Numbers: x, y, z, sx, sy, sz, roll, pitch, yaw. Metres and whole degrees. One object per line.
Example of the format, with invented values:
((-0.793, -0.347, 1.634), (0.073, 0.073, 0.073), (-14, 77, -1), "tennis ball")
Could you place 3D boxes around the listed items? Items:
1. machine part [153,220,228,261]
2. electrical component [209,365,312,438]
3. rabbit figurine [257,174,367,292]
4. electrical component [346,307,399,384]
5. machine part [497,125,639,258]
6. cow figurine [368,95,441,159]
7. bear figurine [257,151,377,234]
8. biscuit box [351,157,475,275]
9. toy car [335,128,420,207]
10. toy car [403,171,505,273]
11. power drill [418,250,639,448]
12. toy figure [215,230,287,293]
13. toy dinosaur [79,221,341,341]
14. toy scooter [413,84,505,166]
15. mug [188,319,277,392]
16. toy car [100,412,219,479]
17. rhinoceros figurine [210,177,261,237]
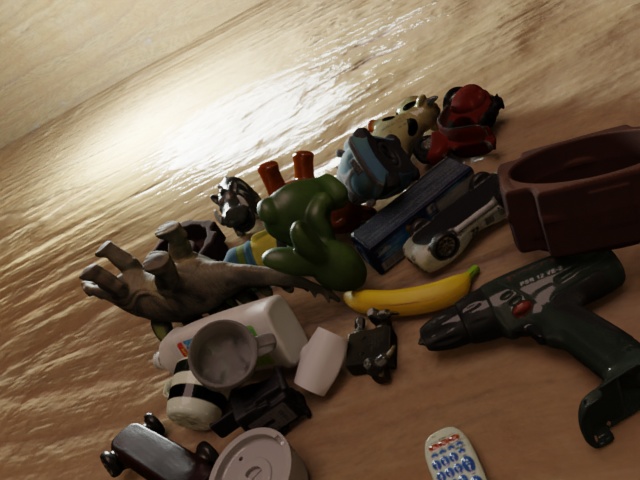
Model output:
((-0.264, 0.035, 1.055), (0.179, 0.056, 0.179), (-21, 38, 17), "machine part")
((-0.080, 0.218, 0.673), (0.119, 0.074, 0.048), (-31, 34, -3), "electrical component")
((-0.002, -0.002, 0.756), (0.121, 0.159, 0.170), (-49, 66, 26), "rabbit figurine")
((0.068, 0.131, 0.683), (0.078, 0.045, 0.102), (-10, 41, 27), "electrical component")
((0.318, -0.060, 0.624), (0.201, 0.087, 0.201), (-14, 18, 20), "machine part")
((0.149, -0.191, 0.969), (0.127, 0.085, 0.195), (-1, 48, 39), "cow figurine")
((-0.005, -0.080, 0.925), (0.120, 0.131, 0.196), (-23, 20, -31), "bear figurine")
((0.144, -0.037, 0.811), (0.203, 0.059, 0.063), (-37, 36, -6), "biscuit box")
((0.079, -0.106, 0.843), (0.103, 0.109, 0.161), (-37, -11, 31), "toy car")
((0.206, -0.031, 0.760), (0.202, 0.056, 0.074), (-37, 29, -7), "toy car")
((0.239, 0.107, 0.558), (0.232, 0.085, 0.207), (-30, 28, 1), "power drill")
((-0.093, 0.034, 0.900), (0.180, 0.082, 0.089), (-24, 54, 1), "toy figure")
((-0.204, 0.072, 0.837), (0.472, 0.198, 0.105), (-7, 43, 30), "toy dinosaur")
((0.251, -0.191, 0.897), (0.135, 0.075, 0.184), (14, 60, 47), "toy scooter")
((-0.110, 0.147, 0.683), (0.109, 0.107, 0.081), (-23, 72, -18), "mug")
((-0.210, 0.292, 0.707), (0.202, 0.053, 0.089), (4, 31, 41), "toy car")
((-0.162, -0.072, 1.053), (0.073, 0.112, 0.190), (-29, 27, 4), "rhinoceros figurine")
